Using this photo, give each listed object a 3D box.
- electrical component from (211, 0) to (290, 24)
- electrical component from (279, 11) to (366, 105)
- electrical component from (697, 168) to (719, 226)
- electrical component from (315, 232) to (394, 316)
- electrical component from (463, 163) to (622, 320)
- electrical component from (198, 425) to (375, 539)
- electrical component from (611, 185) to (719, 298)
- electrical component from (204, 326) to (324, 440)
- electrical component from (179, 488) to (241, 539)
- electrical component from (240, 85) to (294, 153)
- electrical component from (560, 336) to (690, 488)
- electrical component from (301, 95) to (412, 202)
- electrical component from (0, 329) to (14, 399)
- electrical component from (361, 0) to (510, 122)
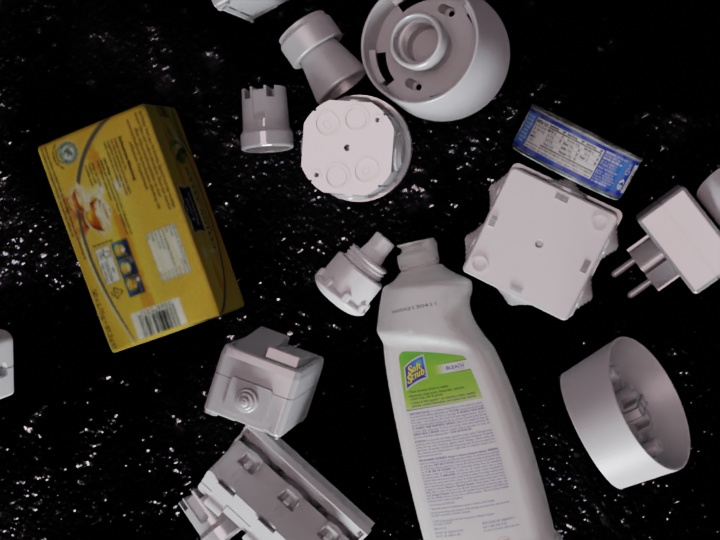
[{"bbox_3d":[-0.080,-0.225,0.777,0.062,0.096,0.061,-25,90,14],"label":"electrical component"},{"bbox_3d":[-0.028,-0.158,0.799,0.045,0.045,0.055,-35,87,13],"label":"electrical component"},{"bbox_3d":[0.286,-0.041,0.738,0.079,0.044,0.077,-22,63,-17],"label":"electrical component"},{"bbox_3d":[0.000,0.000,0.810,0.048,0.048,0.062,40,95,6],"label":"electrical component"},{"bbox_3d":[0.131,-0.020,0.776,0.100,0.048,0.099,27,100,9],"label":"electrical component"},{"bbox_3d":[-0.059,0.181,0.823,0.121,0.063,0.078,41,143,6],"label":"electrical component"},{"bbox_3d":[0.215,-0.011,0.759,0.077,0.047,0.065,-38,87,14],"label":"electrical component"},{"bbox_3d":[-0.071,0.082,0.805,0.062,0.096,0.061,19,96,10],"label":"electrical component"},{"bbox_3d":[-0.117,0.194,0.856,0.040,0.040,0.046,-40,80,13],"label":"electrical component"},{"bbox_3d":[-0.072,-0.114,0.816,0.040,0.040,0.046,-4,89,13],"label":"electrical component"},{"bbox_3d":[0.186,0.101,0.753,0.064,0.099,0.099,-30,89,19],"label":"electrical component"},{"bbox_3d":[-0.004,-0.090,0.797,0.080,0.051,0.080,1,96,12],"label":"electrical component"},{"bbox_3d":[-0.337,0.074,0.884,0.095,0.054,0.059,2,96,12],"label":"electrical component"},{"bbox_3d":[0.053,-0.161,0.784,0.099,0.064,0.099,0,89,25],"label":"electrical component"}]
